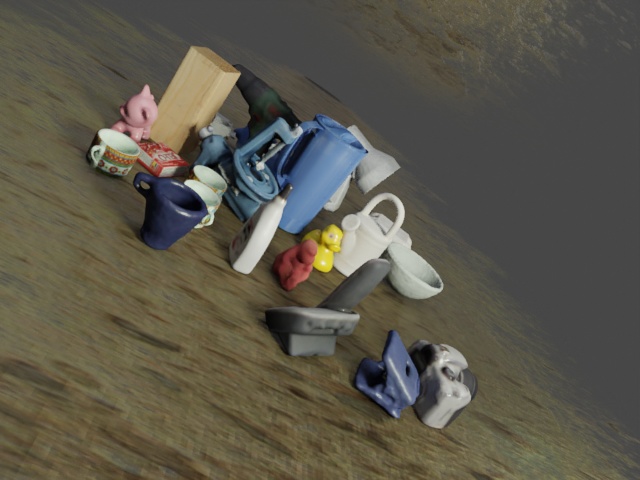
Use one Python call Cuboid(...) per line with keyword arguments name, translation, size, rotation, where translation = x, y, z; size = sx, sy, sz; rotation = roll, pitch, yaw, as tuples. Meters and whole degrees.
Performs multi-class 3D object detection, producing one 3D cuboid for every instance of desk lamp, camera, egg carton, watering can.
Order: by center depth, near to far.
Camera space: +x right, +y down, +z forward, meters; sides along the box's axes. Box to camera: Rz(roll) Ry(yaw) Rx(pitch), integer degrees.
Cuboid(name="camera", translation=(0.225, 0.249, 1.004), size=(0.137, 0.100, 0.143), rotation=(25, 24, -29))
Cuboid(name="watering can", translation=(0.104, -0.015, 1.231), size=(0.101, 0.194, 0.173), rotation=(41, 21, 10))
Cuboid(name="desk lamp", translation=(0.073, -0.178, 1.495), size=(0.203, 0.213, 0.118), rotation=(39, 21, 4))
Cuboid(name="egg carton", translation=(0.171, -0.008, 1.499), size=(0.150, 0.069, 0.107), rotation=(38, 21, 1))

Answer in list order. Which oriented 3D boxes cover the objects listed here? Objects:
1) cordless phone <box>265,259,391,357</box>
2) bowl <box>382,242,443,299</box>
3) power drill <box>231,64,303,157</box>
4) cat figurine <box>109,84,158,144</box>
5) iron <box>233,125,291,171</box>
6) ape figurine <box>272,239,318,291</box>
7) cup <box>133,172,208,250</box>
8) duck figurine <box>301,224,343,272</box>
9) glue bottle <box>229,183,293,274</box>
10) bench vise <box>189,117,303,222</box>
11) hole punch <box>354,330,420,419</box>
Cuboid(name="cordless phone", translation=(0.017, 0.089, 0.886), size=(0.148, 0.185, 0.094), rotation=(8, 36, -53))
Cuboid(name="bowl", translation=(0.204, 0.085, 1.352), size=(0.168, 0.074, 0.167), rotation=(32, 21, -14))
Cuboid(name="power drill", translation=(-0.150, -0.248, 1.290), size=(0.230, 0.208, 0.075), rotation=(34, 21, -9))
Cuboid(name="cat figurine", translation=(-0.344, -0.244, 1.097), size=(0.067, 0.117, 0.127), rotation=(31, 22, -16))
Cuboid(name="iron", translation=(-0.089, -0.218, 1.419), size=(0.258, 0.141, 0.119), rotation=(44, 22, 17))
Cuboid(name="ape figurine", translation=(-0.039, 0.038, 1.035), size=(0.078, 0.092, 0.076), rotation=(19, 27, -40))
Cuboid(name="cup", translation=(-0.242, -0.039, 0.865), size=(0.118, 0.095, 0.091), rotation=(33, 21, -11))
Cuboid(name="duck figurine", translation=(0.011, 0.004, 1.193), size=(0.078, 0.086, 0.104), rotation=(23, 25, -33))
Cuboid(name="glue bottle", translation=(-0.096, -0.028, 0.965), size=(0.037, 0.173, 0.078), rotation=(24, 24, -31))
Cuboid(name="bench vise", translation=(-0.145, -0.163, 1.104), size=(0.208, 0.219, 0.121), rotation=(34, 21, -8))
Cuboid(name="hole punch", translation=(0.123, 0.214, 0.927), size=(0.101, 0.091, 0.109), rotation=(38, 21, 0))
